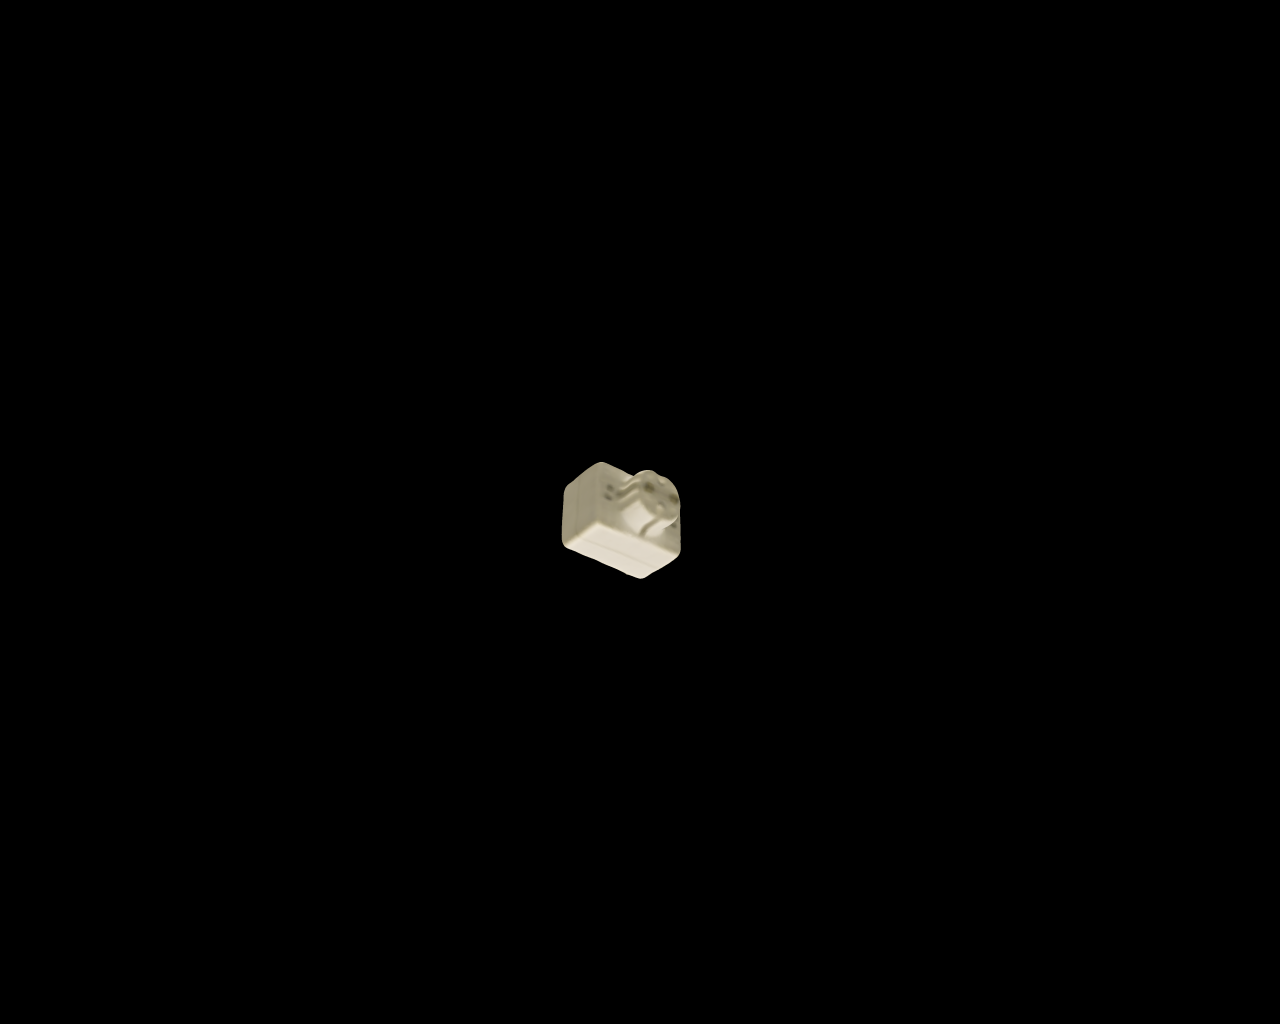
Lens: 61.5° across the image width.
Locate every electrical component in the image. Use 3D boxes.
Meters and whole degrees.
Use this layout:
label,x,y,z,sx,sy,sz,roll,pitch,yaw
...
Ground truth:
label,x,y,z,sx,sy,sz,roll,pitch,yaw
electrical component,0.001,-0.003,0.650,0.066,0.047,0.076,24,-41,-31
